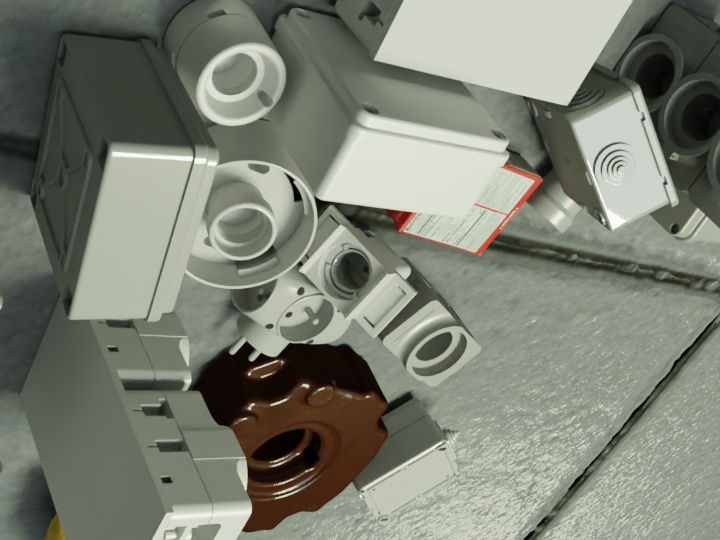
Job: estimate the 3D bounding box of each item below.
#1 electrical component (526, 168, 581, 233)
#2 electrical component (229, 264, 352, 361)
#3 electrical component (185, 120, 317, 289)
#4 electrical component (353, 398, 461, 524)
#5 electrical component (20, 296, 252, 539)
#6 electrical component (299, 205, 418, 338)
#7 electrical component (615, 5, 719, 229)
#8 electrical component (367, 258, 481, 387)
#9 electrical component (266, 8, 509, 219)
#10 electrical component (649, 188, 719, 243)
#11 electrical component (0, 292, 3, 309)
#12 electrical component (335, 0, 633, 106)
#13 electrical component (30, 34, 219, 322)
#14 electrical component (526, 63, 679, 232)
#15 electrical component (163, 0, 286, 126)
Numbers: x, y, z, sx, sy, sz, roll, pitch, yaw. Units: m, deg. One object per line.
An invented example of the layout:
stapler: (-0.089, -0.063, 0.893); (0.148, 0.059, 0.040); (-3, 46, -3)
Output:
electrical component: (0.147, -0.056, 0.775); (0.046, 0.040, 0.040); (-48, 138, 9)
electrical component: (-0.056, 0.031, 0.723); (0.079, 0.044, 0.077); (-47, 138, 15)
electrical component: (-0.073, -0.039, 0.644); (0.099, 0.064, 0.099); (-8, 128, -11)
electrical component: (0.036, 0.152, 0.891); (0.096, 0.061, 0.061); (-30, 139, -5)
electrical component: (-0.134, 0.102, 0.630); (0.060, 0.186, 0.105); (6, 127, -37)
electrical component: (0.000, 0.000, 0.708); (0.042, 0.081, 0.064); (-47, 167, 17)
electrical component: (0.238, -0.096, 0.708); (0.062, 0.150, 0.089); (8, 125, -40)
electrical component: (0.046, 0.043, 0.793); (0.050, 0.055, 0.089); (-39, 140, 6)
electrical component: (0.010, -0.086, 0.600); (0.109, 0.108, 0.056); (5, 130, -37)
electrical component: (0.256, -0.083, 0.791); (0.057, 0.078, 0.113); (3, 128, -39)
electrical component: (-0.243, 0.031, 0.588); (0.078, 0.058, 0.057); (-48, 141, 17)
electrical component: (0.072, -0.157, 0.606); (0.150, 0.061, 0.089); (5, 127, -37)
electrical component: (-0.125, -0.047, 0.549); (0.056, 0.108, 0.108); (0, 130, -31)
electrical component: (0.154, -0.081, 0.698); (0.048, 0.099, 0.099); (-27, 115, -1)
electrical component: (-0.071, -0.110, 0.570); (0.055, 0.047, 0.055); (-18, 138, -18)
